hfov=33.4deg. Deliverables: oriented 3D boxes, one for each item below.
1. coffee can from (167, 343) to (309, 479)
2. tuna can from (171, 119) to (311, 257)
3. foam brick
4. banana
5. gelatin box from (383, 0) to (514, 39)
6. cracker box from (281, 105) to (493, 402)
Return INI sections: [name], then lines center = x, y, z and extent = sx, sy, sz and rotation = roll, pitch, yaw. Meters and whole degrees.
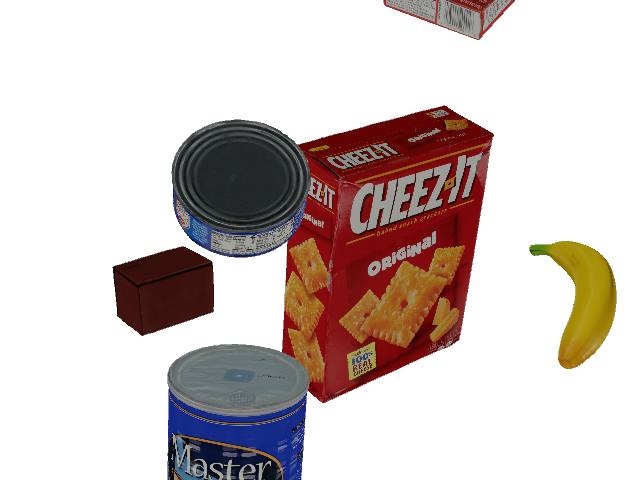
[coffee can]
center = -0.063, 0.162, 0.793
extent = 0.103, 0.140, 0.103
rotation = 3, 19, -1
[tuna can]
center = -0.050, -0.032, 0.669
extent = 0.086, 0.086, 0.034
rotation = 0, -33, -7
[foam brick]
center = -0.143, 0.044, 0.977
extent = 0.078, 0.051, 0.053
rotation = -17, 27, -32
[banana]
center = 0.246, 0.052, 1.008
extent = 0.070, 0.037, 0.197
rotation = -28, 25, 17
[gelatin box]
center = 0.103, -0.198, 0.824
extent = 0.089, 0.030, 0.073
rotation = 26, 55, 25
[cracker box]
center = 0.054, 0.011, 0.891
extent = 0.163, 0.214, 0.072
rotation = -19, 38, -33
